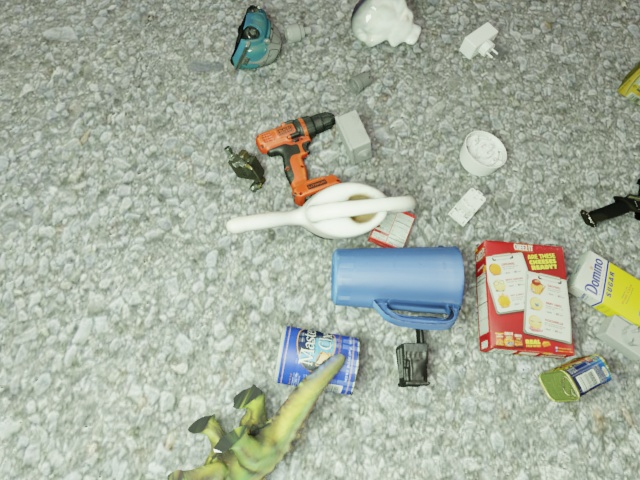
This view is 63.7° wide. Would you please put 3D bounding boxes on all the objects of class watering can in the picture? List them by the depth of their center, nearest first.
[{"bbox_3d":[0.003,-0.049,0.971,0.348,0.224,0.104,-7,89,-7],"label":"watering can"}]

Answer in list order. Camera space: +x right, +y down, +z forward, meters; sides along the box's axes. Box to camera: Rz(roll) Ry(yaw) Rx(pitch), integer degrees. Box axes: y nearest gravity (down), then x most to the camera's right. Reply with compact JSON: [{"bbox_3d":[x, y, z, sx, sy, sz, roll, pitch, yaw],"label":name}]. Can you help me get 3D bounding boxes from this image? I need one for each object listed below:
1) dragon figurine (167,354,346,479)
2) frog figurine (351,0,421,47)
[{"bbox_3d":[-0.089,0.384,0.845,0.411,0.123,0.240,-29,104,-7],"label":"dragon figurine"},{"bbox_3d":[0.157,-0.513,1.222,0.160,0.124,0.136,43,105,2],"label":"frog figurine"}]
